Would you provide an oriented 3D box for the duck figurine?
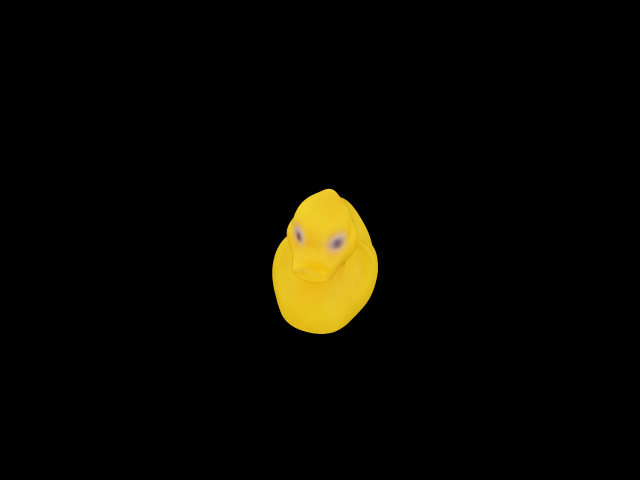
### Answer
[{"bbox_3d":[0.004,0.001,0.400,0.077,0.086,0.104,11,51,9],"label":"duck figurine"}]
